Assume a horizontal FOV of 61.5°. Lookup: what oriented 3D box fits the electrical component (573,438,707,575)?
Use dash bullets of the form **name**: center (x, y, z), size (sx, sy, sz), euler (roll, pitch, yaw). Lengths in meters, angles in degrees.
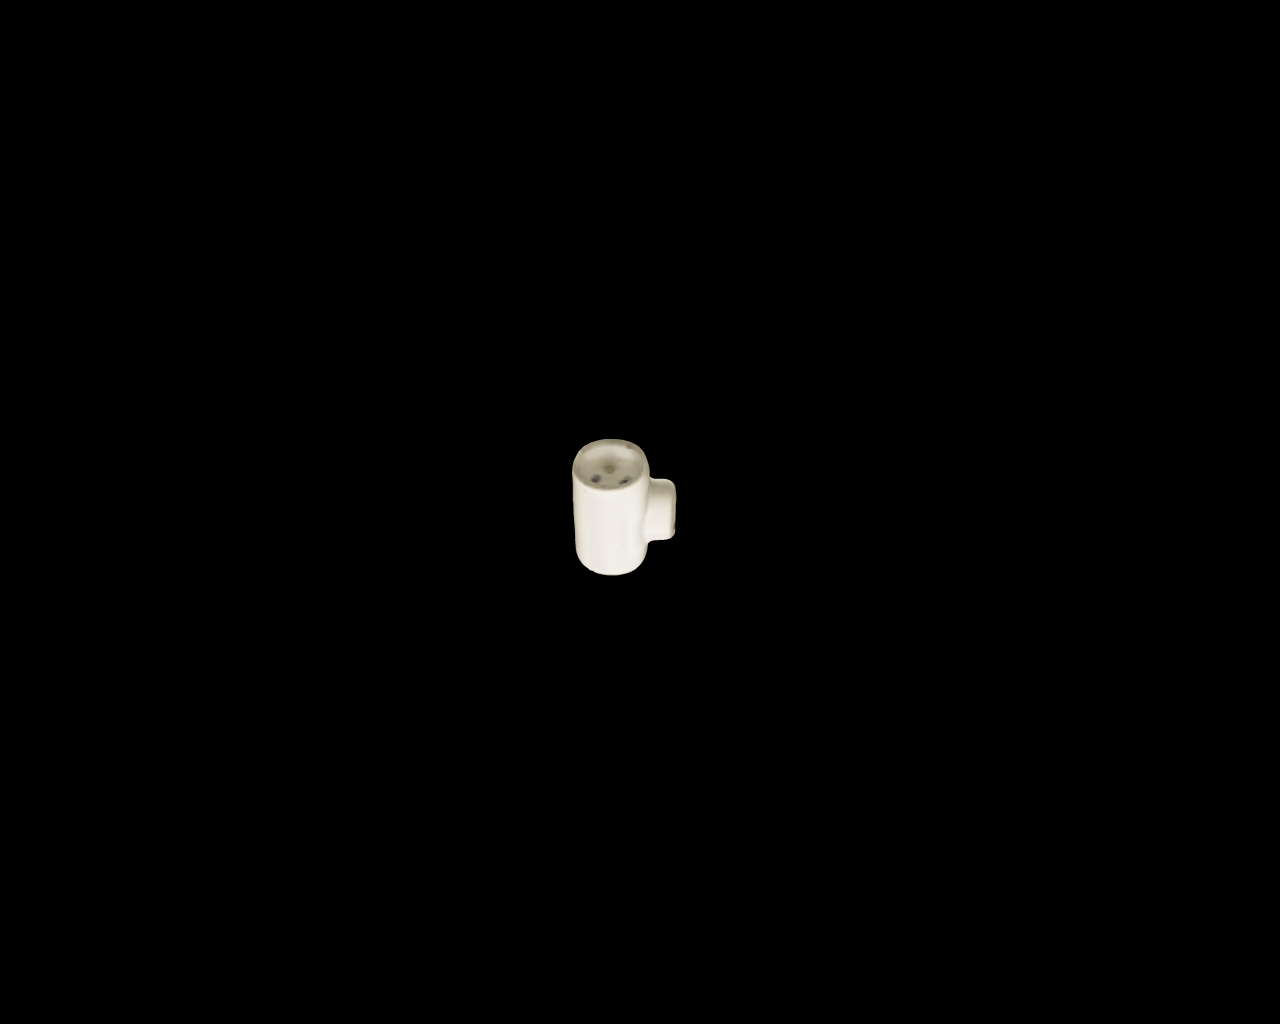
- **electrical component**: center (0.001, -0.003, 0.650), size (0.079, 0.043, 0.077), euler (0, -43, 0)
